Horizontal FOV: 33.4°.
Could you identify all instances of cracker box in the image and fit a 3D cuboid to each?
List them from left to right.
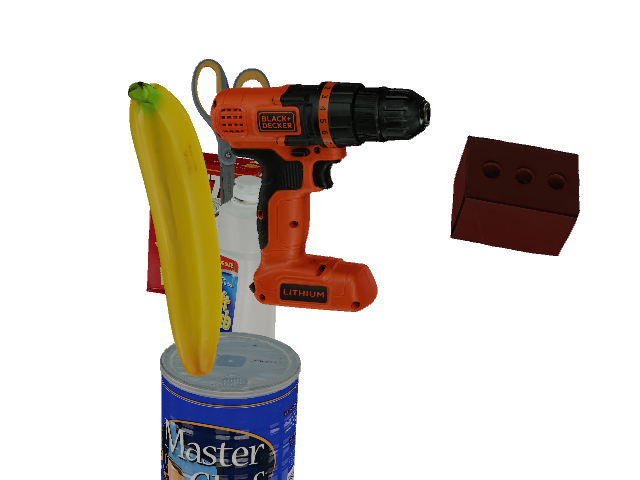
[{"bbox_3d":[-0.168,-0.018,1.586,0.164,0.214,0.072,9,20,9],"label":"cracker box"}]

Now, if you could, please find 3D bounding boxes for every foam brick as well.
[{"bbox_3d":[0.131,-0.029,0.719,0.078,0.053,0.051,9,-34,-1],"label":"foam brick"}]

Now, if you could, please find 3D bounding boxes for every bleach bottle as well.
[{"bbox_3d":[-0.084,0.052,1.099,0.068,0.251,0.103,-10,28,-29],"label":"bleach bottle"}]

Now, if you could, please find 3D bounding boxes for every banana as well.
[{"bbox_3d":[-0.087,-0.014,0.637,0.037,0.198,0.069,0,32,15],"label":"banana"}]

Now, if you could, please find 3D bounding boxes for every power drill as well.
[{"bbox_3d":[0.004,-0.038,0.879,0.185,0.188,0.057,3,18,23],"label":"power drill"}]

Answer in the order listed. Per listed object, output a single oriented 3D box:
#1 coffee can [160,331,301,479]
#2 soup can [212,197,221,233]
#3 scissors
[{"bbox_3d":[-0.069,0.152,0.799,0.103,0.140,0.103,3,18,-1],"label":"coffee can"},{"bbox_3d":[-0.149,0.004,1.329,0.068,0.102,0.068,-1,25,0],"label":"soup can"},{"bbox_3d":[-0.085,-0.103,1.163,0.096,0.202,0.016,-15,-3,-17],"label":"scissors"}]
